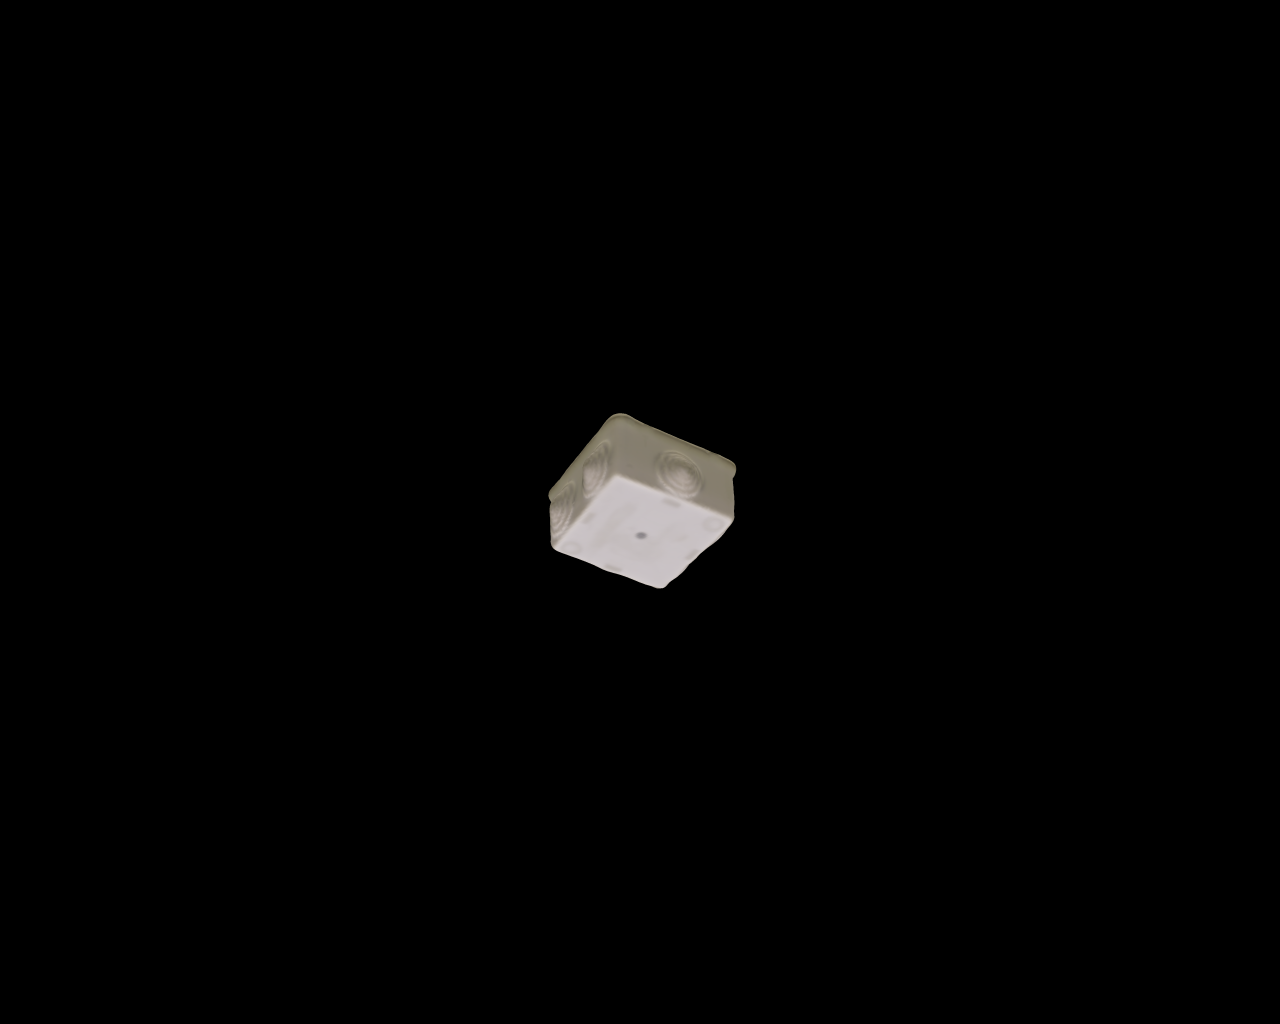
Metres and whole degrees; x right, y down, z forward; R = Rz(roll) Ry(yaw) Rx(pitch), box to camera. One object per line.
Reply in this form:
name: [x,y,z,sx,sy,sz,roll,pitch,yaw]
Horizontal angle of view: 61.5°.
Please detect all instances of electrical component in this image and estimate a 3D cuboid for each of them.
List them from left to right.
electrical component: [0.001,-0.003,0.650,0.100,0.048,0.099,22,-45,-24]
